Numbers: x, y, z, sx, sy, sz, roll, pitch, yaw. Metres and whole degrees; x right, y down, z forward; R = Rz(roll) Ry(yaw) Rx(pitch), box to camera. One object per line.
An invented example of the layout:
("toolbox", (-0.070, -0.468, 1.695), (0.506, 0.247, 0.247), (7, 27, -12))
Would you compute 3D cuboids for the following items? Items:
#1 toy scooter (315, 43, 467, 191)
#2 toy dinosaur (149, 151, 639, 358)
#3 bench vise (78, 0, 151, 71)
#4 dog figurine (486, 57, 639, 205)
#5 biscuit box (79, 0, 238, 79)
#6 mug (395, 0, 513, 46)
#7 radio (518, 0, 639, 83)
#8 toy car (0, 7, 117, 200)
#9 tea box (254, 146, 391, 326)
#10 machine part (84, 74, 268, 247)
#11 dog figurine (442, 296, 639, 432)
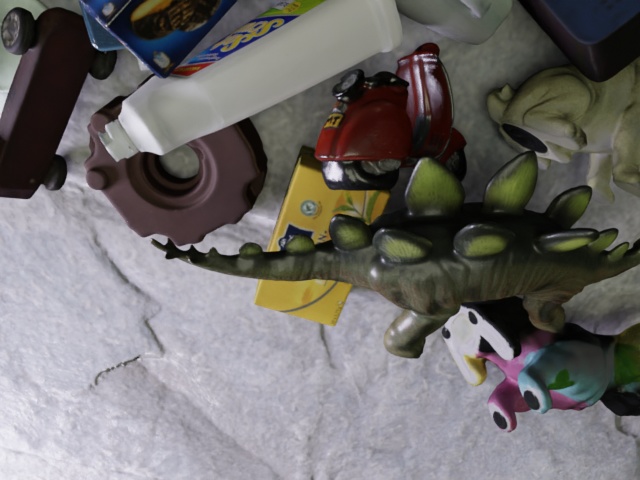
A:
("toy scooter", (0.071, -0.114, 0.489), (0.184, 0.075, 0.135), (-9, 102, -39))
("toy dinosaur", (0.105, 0.015, 0.475), (0.472, 0.105, 0.198), (-8, 144, -6))
("bench vise", (-0.185, -0.254, 0.422), (0.224, 0.129, 0.240), (-7, 111, 7))
("dog figurine", (0.271, -0.150, 0.489), (0.172, 0.121, 0.190), (32, 92, -5))
("biscuit box", (-0.075, -0.215, 0.384), (0.202, 0.059, 0.062), (-47, 144, 2))
("mug", (0.112, -0.211, 0.447), (0.107, 0.110, 0.080), (24, 110, -25))
("radio", (0.264, -0.248, 0.404), (0.229, 0.131, 0.073), (-39, 155, 17))
("toy car", (-0.269, -0.124, 0.510), (0.053, 0.089, 0.202), (49, 119, 27))
("tea box", (-0.001, -0.002, 0.571), (0.098, 0.068, 0.169), (15, 117, -7))
("machine part", (-0.144, -0.079, 0.543), (0.179, 0.056, 0.179), (0, 117, 0))
("dog figurine", (0.274, 0.120, 0.609), (0.219, 0.192, 0.108), (-12, 145, -24))
